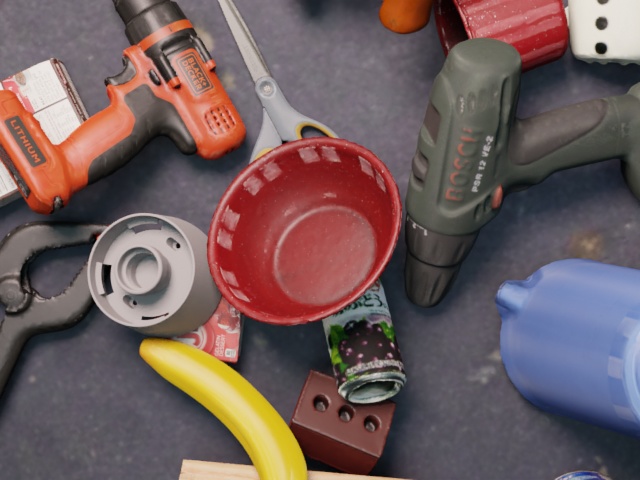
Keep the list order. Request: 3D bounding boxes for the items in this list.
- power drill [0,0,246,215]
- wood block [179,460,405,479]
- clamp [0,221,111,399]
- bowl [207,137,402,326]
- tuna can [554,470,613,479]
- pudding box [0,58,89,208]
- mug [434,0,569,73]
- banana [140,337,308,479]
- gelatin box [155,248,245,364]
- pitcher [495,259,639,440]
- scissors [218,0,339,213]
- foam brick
[{"bbox_3d":[-0.174,-0.119,0.846,0.187,0.057,0.184,-31,89,-20],"label":"power drill"},{"bbox_3d":[-0.013,0.244,0.846,0.206,0.090,0.091,5,132,1],"label":"wood block"},{"bbox_3d":[-0.252,0.057,0.889,0.210,0.036,0.164,-25,91,-1],"label":"clamp"},{"bbox_3d":[-0.006,0.001,0.841,0.162,0.055,0.162,-10,61,19],"label":"bowl"},{"bbox_3d":[0.223,0.237,0.886,0.086,0.034,0.086,0,91,1],"label":"tuna can"},{"bbox_3d":[-0.248,-0.088,0.886,0.113,0.039,0.090,-26,91,3],"label":"pudding box"},{"bbox_3d":[0.141,-0.182,0.854,0.081,0.093,0.117,-20,84,-4],"label":"mug"},{"bbox_3d":[-0.066,0.143,0.837,0.198,0.069,0.037,50,126,27],"label":"banana"},{"bbox_3d":[-0.099,0.054,0.890,0.073,0.030,0.089,8,91,1],"label":"gelatin box"},{"bbox_3d":[0.237,0.086,0.779,0.149,0.243,0.145,-14,92,-6],"label":"pitcher"},{"bbox_3d":[-0.054,-0.108,0.893,0.096,0.016,0.202,-41,90,2],"label":"scissors"},{"bbox_3d":[0.016,0.151,0.869,0.078,0.051,0.053,21,55,0],"label":"foam brick"}]
